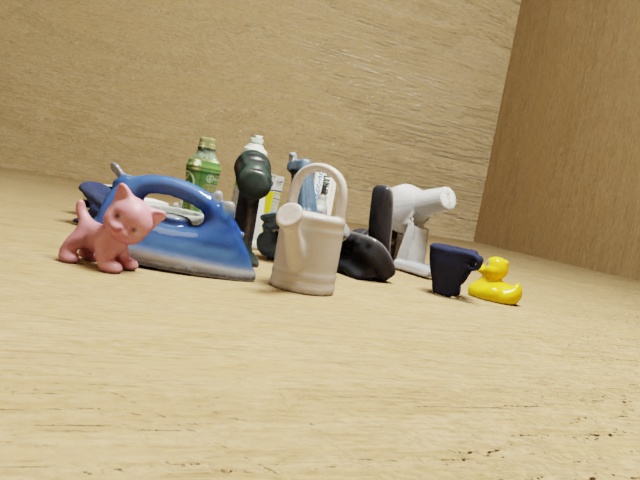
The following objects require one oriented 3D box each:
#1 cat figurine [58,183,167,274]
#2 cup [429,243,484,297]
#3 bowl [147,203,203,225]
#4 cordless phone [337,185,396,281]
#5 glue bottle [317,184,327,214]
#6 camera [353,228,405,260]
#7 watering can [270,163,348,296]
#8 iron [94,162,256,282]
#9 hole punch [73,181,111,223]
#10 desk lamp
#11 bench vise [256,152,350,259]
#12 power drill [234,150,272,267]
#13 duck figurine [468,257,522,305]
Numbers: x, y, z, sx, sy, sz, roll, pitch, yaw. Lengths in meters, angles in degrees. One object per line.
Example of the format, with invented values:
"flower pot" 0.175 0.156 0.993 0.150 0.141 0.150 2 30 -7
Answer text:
"cat figurine" -0.277 -0.020 0.770 0.127 0.118 0.067 11 5 14
"cup" 0.252 0.061 1.065 0.092 0.095 0.117 7 6 -33
"bowl" -0.294 -0.023 1.035 0.167 0.075 0.167 10 5 -1
"cordless phone" 0.091 -0.020 1.135 0.094 0.185 0.147 6 6 -40
"glue bottle" -0.003 -0.055 1.432 0.037 0.173 0.078 11 5 10
"camera" 0.153 0.002 1.523 0.144 0.101 0.136 6 6 -41
"watering can" -0.012 -0.020 0.864 0.101 0.194 0.173 10 5 0
"iron" -0.213 -0.028 0.864 0.258 0.141 0.118 10 5 1
"hole punch" -0.438 -0.070 1.187 0.101 0.091 0.109 11 5 8
"desk lamp" 0.242 -0.027 1.374 0.118 0.213 0.202 6 6 -36
"bench vise" -0.021 -0.056 1.120 0.206 0.220 0.122 12 5 21
"power drill" -0.134 -0.064 1.042 0.076 0.208 0.229 9 5 -13
"duck figurine" 0.350 0.077 1.130 0.104 0.086 0.078 14 6 38
